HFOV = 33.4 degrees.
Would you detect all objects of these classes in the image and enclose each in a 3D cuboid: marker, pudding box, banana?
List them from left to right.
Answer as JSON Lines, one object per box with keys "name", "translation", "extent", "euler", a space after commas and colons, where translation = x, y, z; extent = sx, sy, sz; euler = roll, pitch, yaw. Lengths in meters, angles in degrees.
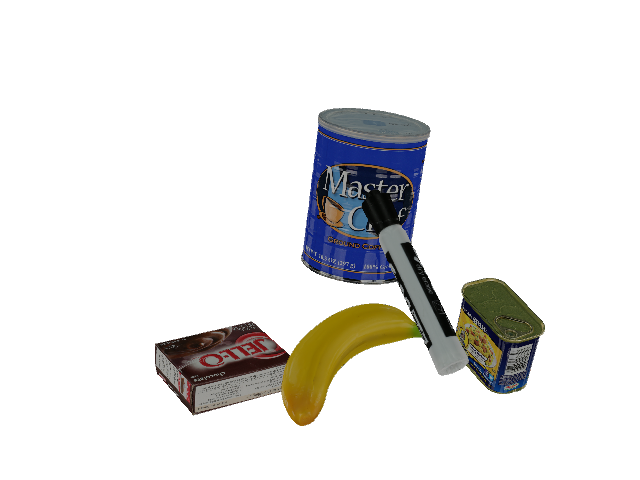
{"name": "pudding box", "translation": [-0.094, 0.123, 1.047], "extent": [0.113, 0.039, 0.090], "euler": [-13, 27, -28]}
{"name": "banana", "translation": [0.019, 0.087, 0.835], "extent": [0.070, 0.037, 0.197], "euler": [14, 25, 33]}
{"name": "marker", "translation": [0.053, 0.021, 0.622], "extent": [0.020, 0.121, 0.020], "euler": [-19, -26, -10]}

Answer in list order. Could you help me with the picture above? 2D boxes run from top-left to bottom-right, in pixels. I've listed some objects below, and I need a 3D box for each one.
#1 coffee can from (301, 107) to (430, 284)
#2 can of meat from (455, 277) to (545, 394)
{"name": "coffee can", "translation": [0.041, -0.043, 0.989], "extent": [0.103, 0.140, 0.103], "euler": [7, 19, -2]}
{"name": "can of meat", "translation": [0.191, 0.105, 1.163], "extent": [0.057, 0.084, 0.102], "euler": [-12, 40, -24]}
